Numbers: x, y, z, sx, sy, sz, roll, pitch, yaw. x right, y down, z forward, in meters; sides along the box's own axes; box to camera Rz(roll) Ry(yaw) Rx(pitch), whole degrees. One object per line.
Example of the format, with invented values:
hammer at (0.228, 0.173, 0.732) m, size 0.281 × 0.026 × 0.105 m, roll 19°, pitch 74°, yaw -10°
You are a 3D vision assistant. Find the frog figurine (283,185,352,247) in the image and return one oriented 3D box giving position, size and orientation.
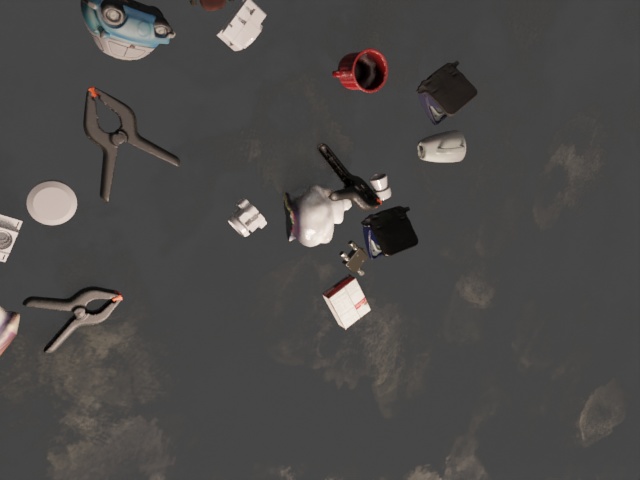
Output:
frog figurine at (0.004, -0.059, 1.173) m, size 0.160 × 0.122 × 0.137 m, roll -10°, pitch 89°, yaw -14°

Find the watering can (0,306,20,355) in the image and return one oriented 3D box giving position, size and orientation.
watering can at (-0.619, 0.113, 0.868) m, size 0.222 × 0.106 × 0.345 m, roll 38°, pitch 103°, yaw -30°
